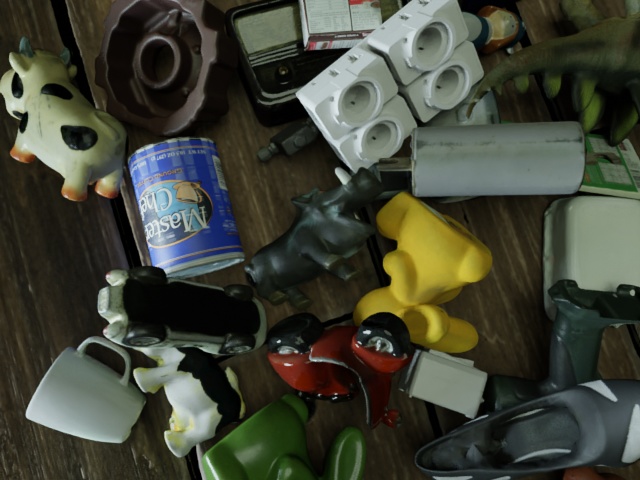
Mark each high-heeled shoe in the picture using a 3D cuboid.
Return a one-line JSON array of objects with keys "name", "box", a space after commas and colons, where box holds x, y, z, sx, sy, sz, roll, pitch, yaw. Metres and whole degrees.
[{"name": "high-heeled shoe", "box": [0.210, 0.188, 0.531, 0.145, 0.248, 0.086, 14, 46, -24]}]

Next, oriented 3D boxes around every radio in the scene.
[{"name": "radio", "box": [0.010, -0.234, 0.663, 0.230, 0.073, 0.131, -17, 85, -6]}]

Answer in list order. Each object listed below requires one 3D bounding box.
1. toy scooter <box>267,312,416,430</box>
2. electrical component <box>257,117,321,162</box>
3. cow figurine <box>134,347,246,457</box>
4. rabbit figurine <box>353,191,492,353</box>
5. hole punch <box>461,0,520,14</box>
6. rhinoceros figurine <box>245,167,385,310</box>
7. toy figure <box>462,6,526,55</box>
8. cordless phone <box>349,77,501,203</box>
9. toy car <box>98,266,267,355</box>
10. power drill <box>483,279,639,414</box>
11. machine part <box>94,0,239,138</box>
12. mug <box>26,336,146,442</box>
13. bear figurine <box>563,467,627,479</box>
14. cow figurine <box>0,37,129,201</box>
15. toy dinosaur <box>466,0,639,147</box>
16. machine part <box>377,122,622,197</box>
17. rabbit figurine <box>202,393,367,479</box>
[{"name": "toy scooter", "box": [0.028, 0.148, 0.597, 0.184, 0.075, 0.135, -8, 111, 34]}, {"name": "electrical component", "box": [-0.033, -0.122, 0.651, 0.094, 0.063, 0.021, -34, 113, -6]}, {"name": "cow figurine", "box": [-0.155, 0.144, 0.609, 0.098, 0.068, 0.167, -26, 88, -10]}, {"name": "rabbit figurine", "box": [0.113, 0.059, 0.611, 0.173, 0.121, 0.162, -49, 46, 15]}, {"name": "hole punch", "box": [0.226, -0.350, 0.676, 0.142, 0.116, 0.092, -19, 93, -5]}, {"name": "rhinoceros figurine", "box": [-0.001, -0.002, 0.615, 0.190, 0.073, 0.112, -41, 58, 18]}, {"name": "toy figure", "box": [0.199, -0.261, 0.681, 0.154, 0.058, 0.064, -12, 119, -14]}, {"name": "cordless phone", "box": [0.123, -0.114, 0.654, 0.184, 0.088, 0.146, -6, 84, 0]}, {"name": "toy car", "box": [-0.137, 0.079, 0.569, 0.201, 0.056, 0.073, 18, 57, -44]}, {"name": "power drill", "box": [0.315, 0.151, 0.608, 0.232, 0.086, 0.207, 7, 117, 4]}, {"name": "machine part", "box": [-0.178, -0.205, 0.625, 0.180, 0.056, 0.179, 2, 96, 22]}, {"name": "mug", "box": [-0.247, 0.168, 0.599, 0.107, 0.081, 0.109, 30, 83, -10]}, {"name": "bear figurine", "box": [0.263, 0.296, 0.594, 0.196, 0.120, 0.132, -27, 82, -8]}, {"name": "cow figurine", "box": [-0.296, -0.142, 0.609, 0.195, 0.085, 0.127, 34, 108, 22]}, {"name": "toy dinosaur", "box": [0.372, -0.221, 0.652, 0.471, 0.105, 0.198, -7, 86, -15]}, {"name": "machine part", "box": [0.183, -0.085, 0.571, 0.243, 0.079, 0.079, -1, 83, 11]}, {"name": "rabbit figurine", "box": [-0.023, 0.266, 0.581, 0.159, 0.121, 0.170, -31, 70, -28]}]
